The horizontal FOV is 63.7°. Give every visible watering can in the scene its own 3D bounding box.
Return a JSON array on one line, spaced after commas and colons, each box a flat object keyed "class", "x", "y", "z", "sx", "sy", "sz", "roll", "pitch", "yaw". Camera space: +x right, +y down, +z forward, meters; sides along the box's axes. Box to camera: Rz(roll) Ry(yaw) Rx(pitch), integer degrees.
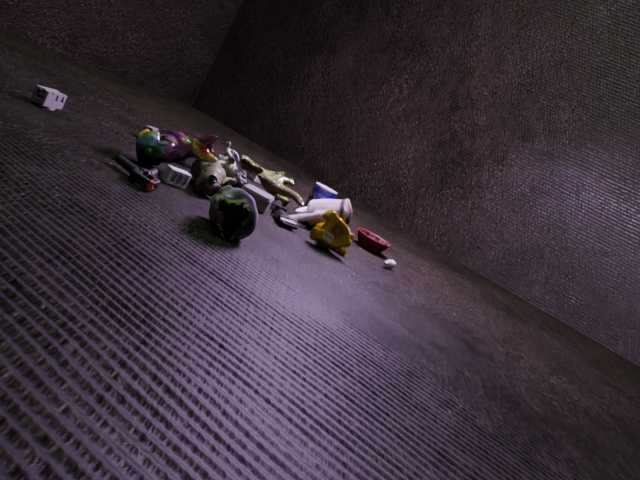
[{"class": "watering can", "x": 0.006, "y": -0.099, "z": 1.965, "sx": 0.224, "sy": 0.103, "sz": 0.351, "roll": 0, "pitch": 11, "yaw": 12}]

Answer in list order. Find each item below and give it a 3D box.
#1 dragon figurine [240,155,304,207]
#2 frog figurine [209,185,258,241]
[{"class": "dragon figurine", "x": -0.215, "y": -0.244, "z": 2.000, "sx": 0.240, "sy": 0.122, "sz": 0.415, "roll": 31, "pitch": 2, "yaw": -30}, {"class": "frog figurine", "x": -0.222, "y": -0.071, "z": 1.317, "sx": 0.136, "sy": 0.123, "sz": 0.160, "roll": 60, "pitch": -6, "yaw": -11}]
